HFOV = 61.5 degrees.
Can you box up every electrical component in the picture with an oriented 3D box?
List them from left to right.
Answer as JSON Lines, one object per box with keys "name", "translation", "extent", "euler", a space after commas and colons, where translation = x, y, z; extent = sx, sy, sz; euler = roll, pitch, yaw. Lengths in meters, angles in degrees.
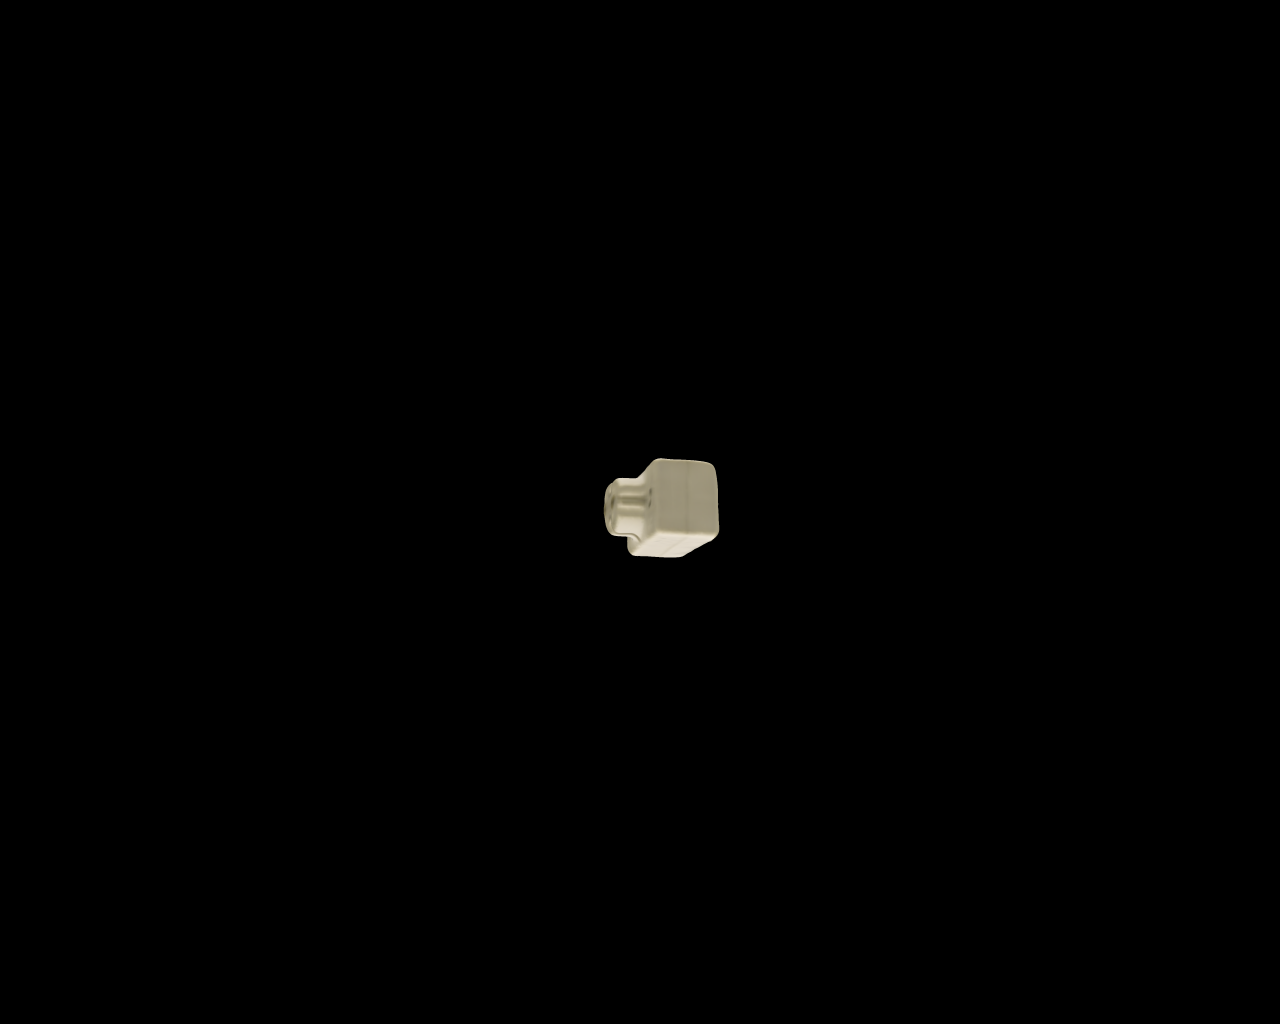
{"name": "electrical component", "translation": [0.001, -0.003, 0.650], "extent": [0.077, 0.047, 0.065], "euler": [4, -14, -15]}
